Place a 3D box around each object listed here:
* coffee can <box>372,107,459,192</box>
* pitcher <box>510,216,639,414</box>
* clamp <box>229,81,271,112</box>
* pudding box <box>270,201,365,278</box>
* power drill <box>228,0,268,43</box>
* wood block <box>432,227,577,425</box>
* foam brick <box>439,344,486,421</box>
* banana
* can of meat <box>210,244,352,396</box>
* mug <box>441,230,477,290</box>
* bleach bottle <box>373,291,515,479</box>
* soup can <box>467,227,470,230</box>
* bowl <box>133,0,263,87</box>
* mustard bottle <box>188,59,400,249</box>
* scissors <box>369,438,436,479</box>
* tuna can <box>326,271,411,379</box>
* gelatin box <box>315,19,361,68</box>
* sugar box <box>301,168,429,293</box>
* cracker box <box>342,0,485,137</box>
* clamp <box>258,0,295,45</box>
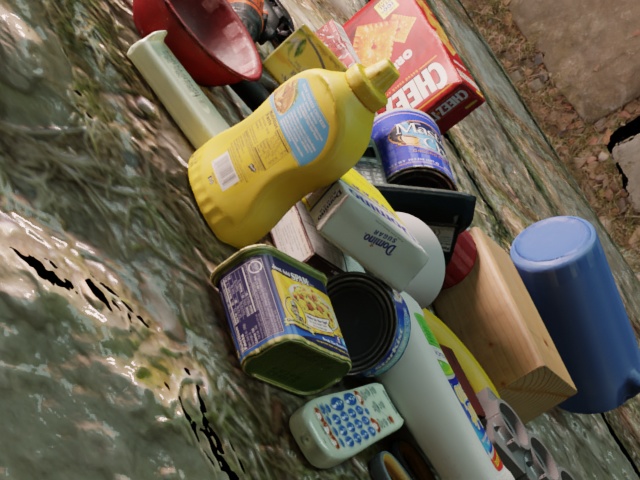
[{"bbox_3d":[0.107,-0.083,1.294,0.102,0.103,0.140,43,22,-29],"label":"coffee can"},{"bbox_3d":[0.317,0.091,1.362,0.145,0.149,0.243,-83,153,-57],"label":"pitcher"},{"bbox_3d":[-0.035,-0.113,1.073,0.164,0.036,0.210,37,13,-35],"label":"clamp"},{"bbox_3d":[-0.006,0.001,0.979,0.089,0.039,0.113,33,25,-42],"label":"pudding box"},{"bbox_3d":[-0.131,-0.290,1.161,0.187,0.057,0.184,50,15,-21],"label":"power drill"},{"bbox_3d":[0.200,0.098,1.222,0.090,0.090,0.206,36,25,-44],"label":"wood block"},{"bbox_3d":[0.108,0.141,0.989,0.052,0.051,0.078,26,33,-55],"label":"foam brick"},{"bbox_3d":[0.139,0.132,1.100,0.198,0.037,0.069,54,18,0],"label":"banana"},{"bbox_3d":[-0.026,0.062,0.799,0.102,0.057,0.084,30,32,-49],"label":"can of meat"},{"bbox_3d":[0.123,0.015,1.206,0.081,0.093,0.117,43,52,-42],"label":"mug"},{"bbox_3d":[0.109,0.163,0.893,0.251,0.068,0.102,59,7,24],"label":"bleach bottle"},{"bbox_3d":[0.166,0.010,1.327,0.102,0.069,0.068,37,26,-41],"label":"soup can"},{"bbox_3d":[-0.127,-0.202,1.017,0.162,0.055,0.162,46,20,-23],"label":"bowl"},{"bbox_3d":[-0.016,-0.081,0.859,0.058,0.192,0.096,30,30,-50],"label":"mustard bottle"},{"bbox_3d":[0.108,0.241,0.873,0.201,0.016,0.096,50,19,-13],"label":"scissors"},{"bbox_3d":[0.030,0.070,0.875,0.033,0.086,0.086,24,35,-59],"label":"tuna can"},{"bbox_3d":[0.010,-0.223,1.350,0.030,0.073,0.089,23,36,-55],"label":"gelatin box"},{"bbox_3d":[0.027,-0.027,0.914,0.093,0.048,0.176,37,7,-22],"label":"sugar box"},{"bbox_3d":[0.098,-0.220,1.416,0.072,0.164,0.214,27,32,-48],"label":"cracker box"},{"bbox_3d":[-0.060,-0.270,1.320,0.120,0.039,0.171,35,20,-55],"label":"clamp"}]
